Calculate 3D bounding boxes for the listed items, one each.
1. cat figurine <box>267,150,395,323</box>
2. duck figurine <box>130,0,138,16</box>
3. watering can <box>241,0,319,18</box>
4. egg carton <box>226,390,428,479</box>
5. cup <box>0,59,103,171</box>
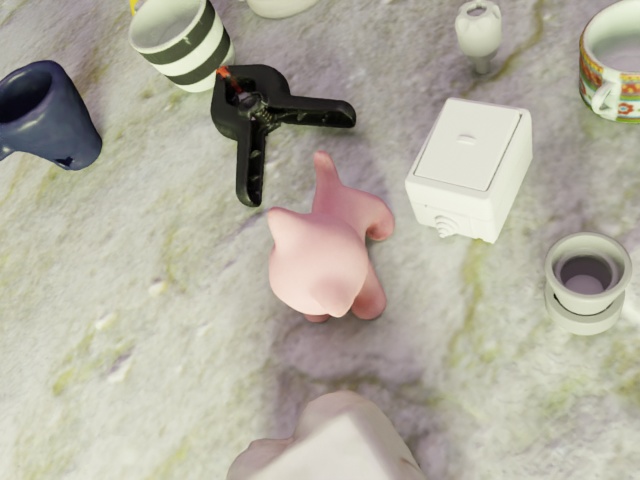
[{"bbox_3d":[0.003,0.001,0.374,0.067,0.118,0.128,-5,58,19],"label":"cat figurine"},{"bbox_3d":[-0.184,-0.277,0.638,0.104,0.086,0.077,28,73,33],"label":"duck figurine"},{"bbox_3d":[-0.058,-0.332,0.557,0.100,0.194,0.173,23,70,31],"label":"watering can"},{"bbox_3d":[0.016,0.159,0.302,0.107,0.070,0.150,-36,54,-2],"label":"egg carton"},{"bbox_3d":[-0.269,-0.101,0.558,0.091,0.095,0.118,30,74,33],"label":"cup"}]
